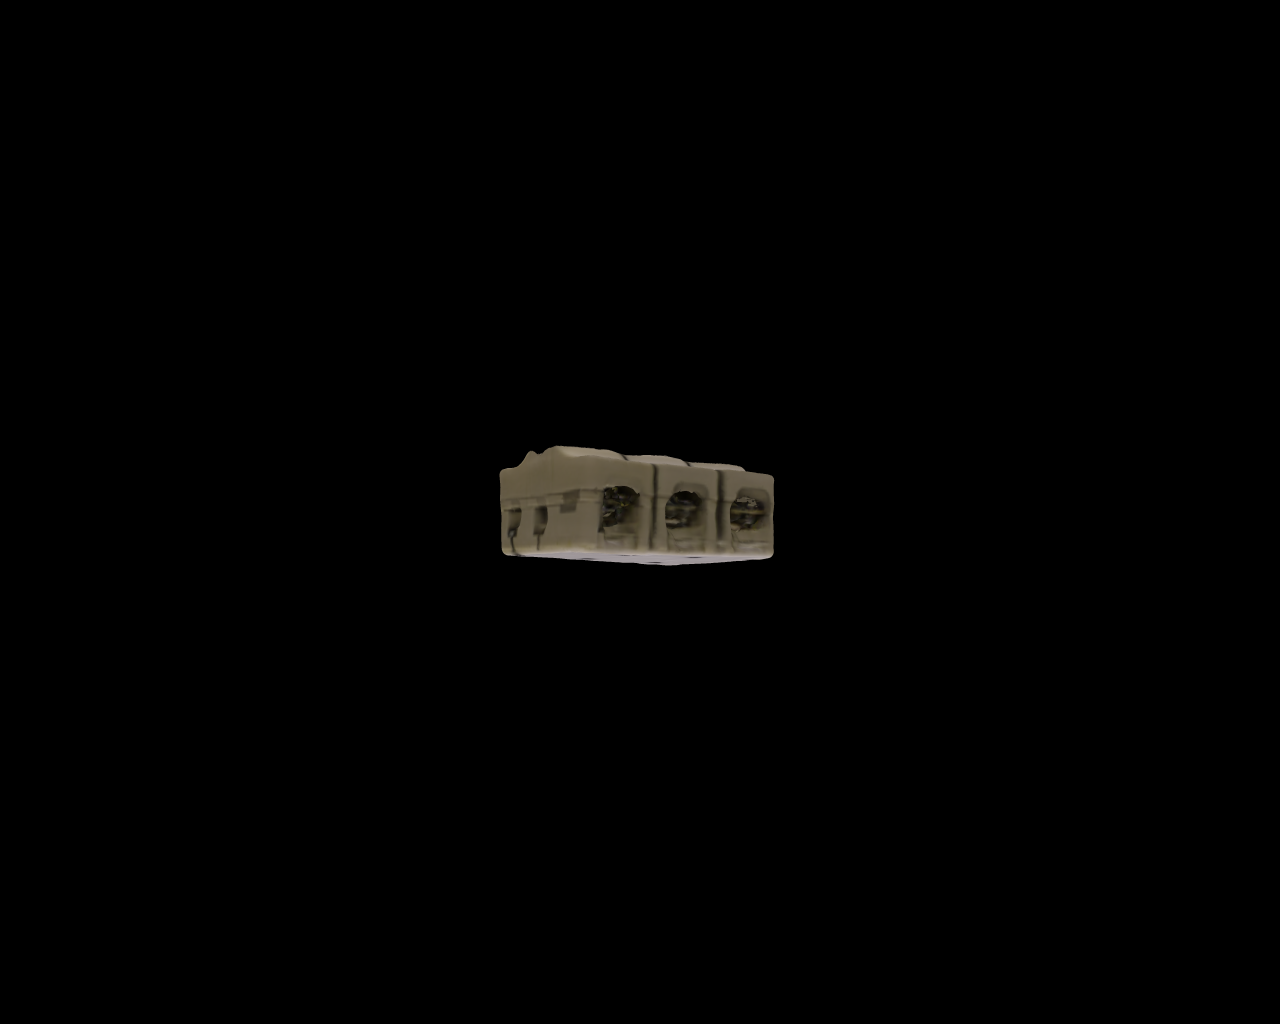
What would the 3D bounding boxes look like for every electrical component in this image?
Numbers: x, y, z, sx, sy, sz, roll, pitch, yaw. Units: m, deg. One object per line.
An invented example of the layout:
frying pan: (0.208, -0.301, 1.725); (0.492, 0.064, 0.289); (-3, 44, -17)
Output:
electrical component: (0.001, -0.003, 0.650); (0.150, 0.061, 0.089); (5, -8, -40)
